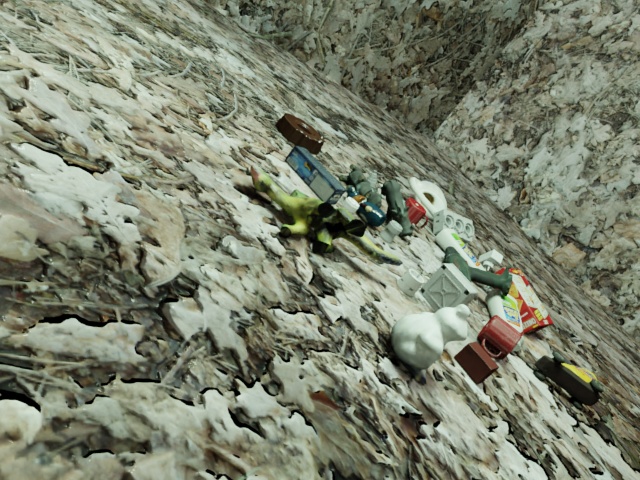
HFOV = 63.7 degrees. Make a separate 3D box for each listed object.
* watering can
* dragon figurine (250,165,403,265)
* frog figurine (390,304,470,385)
[{"bbox_3d":[0.474,-0.124,2.082,0.346,0.103,0.228,49,23,-7],"label":"watering can"},{"bbox_3d":[0.004,-0.063,1.245,0.407,0.121,0.247,27,16,-28],"label":"dragon figurine"},{"bbox_3d":[0.218,0.180,1.012,0.123,0.157,0.139,39,21,5],"label":"frog figurine"}]
